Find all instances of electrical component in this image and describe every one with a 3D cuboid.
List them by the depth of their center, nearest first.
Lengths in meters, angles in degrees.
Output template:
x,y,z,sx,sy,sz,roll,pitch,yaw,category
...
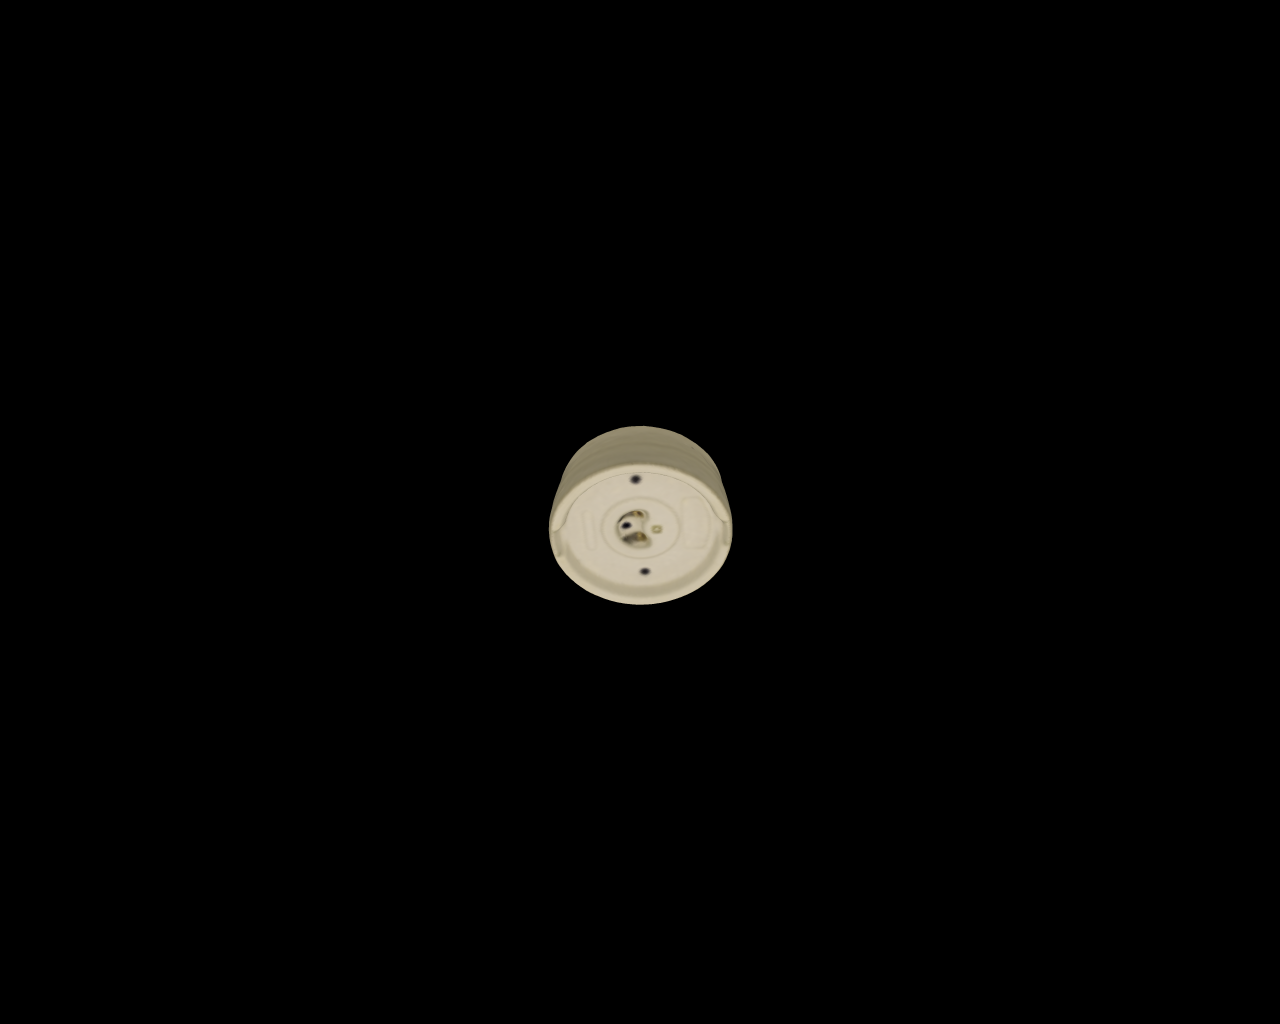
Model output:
x,y,z,sx,sy,sz,roll,pitch,yaw,category
0.001,-0.003,0.650,0.108,0.108,0.060,0,38,0,electrical component
